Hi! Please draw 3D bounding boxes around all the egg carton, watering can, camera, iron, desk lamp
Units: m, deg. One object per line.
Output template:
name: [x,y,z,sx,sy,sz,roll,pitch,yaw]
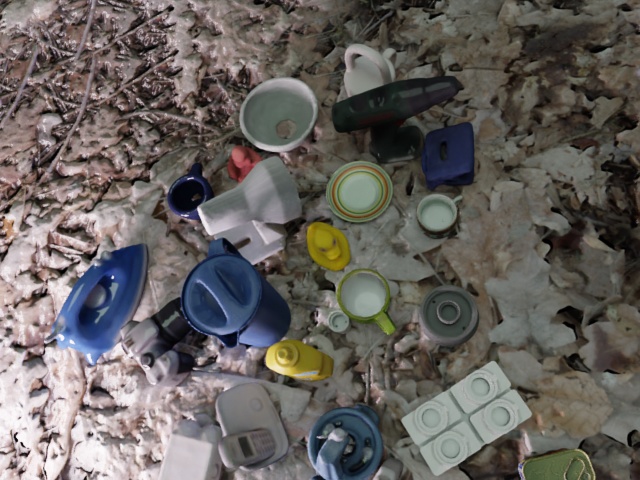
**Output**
egg carton: [-0.225,0.401,1.018,0.107,0.069,0.150,8,74,14]
watering can: [0.095,-0.302,1.108,0.100,0.194,0.173,9,75,15]
camera: [-0.292,0.184,1.084,0.137,0.101,0.143,-42,69,-3]
iron: [-0.435,0.103,1.118,0.118,0.142,0.258,20,78,17]
desk lamp: [-0.124,-0.043,1.061,0.203,0.214,0.118,-30,69,1]

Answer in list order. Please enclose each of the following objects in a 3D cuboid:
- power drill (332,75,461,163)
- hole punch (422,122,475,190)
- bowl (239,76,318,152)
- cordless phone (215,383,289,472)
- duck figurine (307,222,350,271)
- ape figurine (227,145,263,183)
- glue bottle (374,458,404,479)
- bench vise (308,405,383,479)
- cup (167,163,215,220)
power drill: [0.143,-0.224,1.066,0.229,0.209,0.075,-8,71,9]
hole punch: [0.244,-0.160,1.088,0.101,0.091,0.109,-1,72,12]
bowl: [-0.078,-0.249,1.192,0.167,0.075,0.167,-3,72,11]
cordless phone: [-0.132,0.315,0.964,0.094,0.185,0.147,-31,69,1]
duck figurine: [0.010,0.004,1.087,0.077,0.086,0.104,-36,69,-1]
ape figurine: [-0.156,-0.162,1.171,0.077,0.092,0.076,-3,72,11]
glue bottle: [0.101,0.386,0.900,0.037,0.173,0.078,17,77,17]
bench vise: [0.029,0.361,0.898,0.121,0.220,0.207,9,75,15]
cup: [-0.247,-0.089,1.165,0.091,0.095,0.118,3,73,13]
